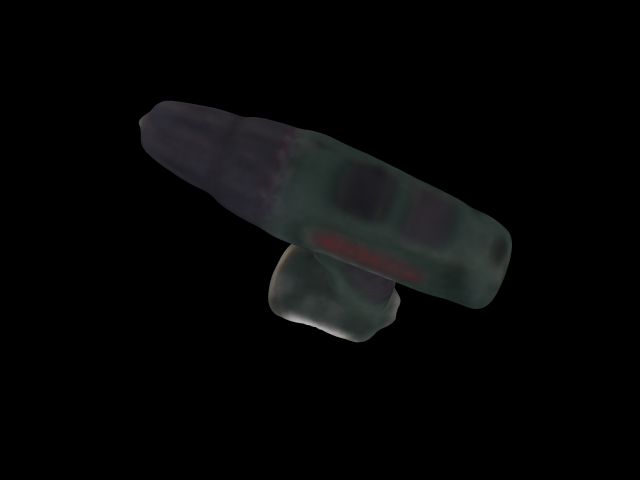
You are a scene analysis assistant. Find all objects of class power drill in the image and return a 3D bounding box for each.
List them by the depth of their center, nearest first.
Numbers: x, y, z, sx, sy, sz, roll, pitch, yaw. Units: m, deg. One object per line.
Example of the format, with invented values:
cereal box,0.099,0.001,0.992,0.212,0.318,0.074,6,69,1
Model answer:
power drill,0.004,0.001,0.400,0.229,0.208,0.076,17,68,7
